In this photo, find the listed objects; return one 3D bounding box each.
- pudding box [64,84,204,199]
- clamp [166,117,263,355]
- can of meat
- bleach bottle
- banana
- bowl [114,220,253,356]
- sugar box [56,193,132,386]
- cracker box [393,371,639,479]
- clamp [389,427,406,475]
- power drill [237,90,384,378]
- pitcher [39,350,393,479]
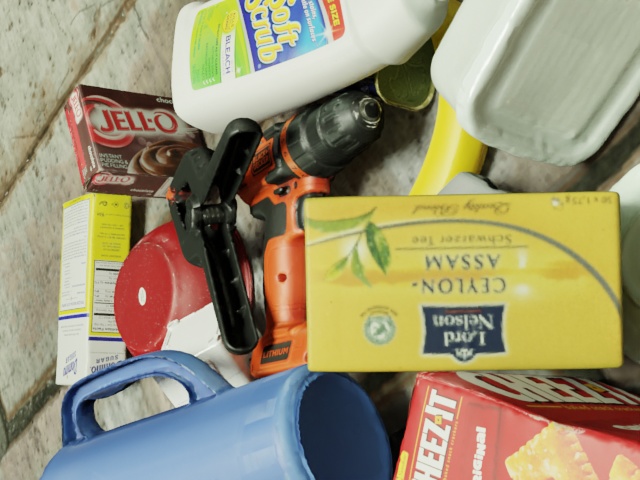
[{"bbox_3d":[-0.155,-0.082,0.912,0.039,0.113,0.090,-42,56,39],"label":"pudding box"},{"bbox_3d":[-0.080,-0.028,0.803,0.210,0.036,0.164,-135,47,-63],"label":"clamp"},{"bbox_3d":[0.040,-0.146,0.756,0.084,0.057,0.102,14,95,49],"label":"can of meat"},{"bbox_3d":[-0.002,-0.146,0.713,0.251,0.068,0.102,-14,67,46],"label":"bleach bottle"},{"bbox_3d":[0.081,-0.073,0.708,0.070,0.037,0.198,9,98,33],"label":"banana"},{"bbox_3d":[-0.128,0.050,0.908,0.162,0.055,0.162,-9,77,46],"label":"bowl"},{"bbox_3d":[-0.211,0.048,0.996,0.093,0.048,0.176,-10,79,60],"label":"sugar box"},{"bbox_3d":[0.168,0.118,0.501,0.214,0.163,0.072,13,92,47],"label":"cracker box"},{"bbox_3d":[0.016,0.202,0.738,0.120,0.039,0.171,-16,66,49],"label":"clamp"},{"bbox_3d":[-0.005,0.001,0.761,0.185,0.057,0.187,-26,63,60],"label":"power drill"},{"bbox_3d":[-0.078,0.159,0.727,0.243,0.149,0.145,-27,39,34],"label":"pitcher"}]
